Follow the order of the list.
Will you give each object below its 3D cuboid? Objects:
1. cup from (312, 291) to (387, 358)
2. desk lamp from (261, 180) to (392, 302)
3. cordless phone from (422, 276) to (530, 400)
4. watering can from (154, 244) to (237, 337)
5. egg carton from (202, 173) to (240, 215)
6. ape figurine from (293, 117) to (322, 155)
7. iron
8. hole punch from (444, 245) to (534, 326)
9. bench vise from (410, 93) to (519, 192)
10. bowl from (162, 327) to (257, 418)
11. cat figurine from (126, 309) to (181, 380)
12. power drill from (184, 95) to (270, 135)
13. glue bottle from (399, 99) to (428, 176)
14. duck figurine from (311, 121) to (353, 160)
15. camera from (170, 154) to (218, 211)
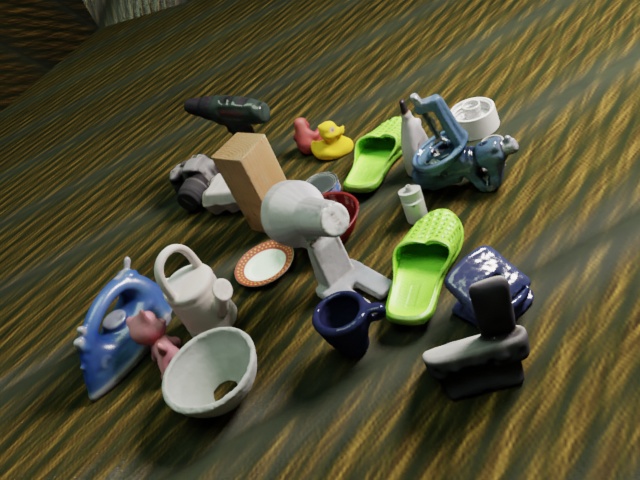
[{"bbox_3d":[0.057,0.140,0.914,0.117,0.095,0.091,-13,39,15],"label":"cup"},{"bbox_3d":[0.009,0.004,1.003,0.118,0.214,0.202,-41,40,-20],"label":"desk lamp"},{"bbox_3d":[0.203,0.122,0.780,0.147,0.185,0.094,-20,38,6],"label":"cordless phone"},{"bbox_3d":[-0.229,0.089,1.049,0.172,0.194,0.101,-11,40,18],"label":"watering can"},{"bbox_3d":[-0.208,-0.115,1.382,0.150,0.070,0.107,-5,42,24],"label":"egg carton"},{"bbox_3d":[-0.037,-0.270,1.453,0.077,0.092,0.076,3,45,31],"label":"ape figurine"},{"bbox_3d":[-0.396,0.161,1.098,0.118,0.142,0.258,0,44,29],"label":"iron"},{"bbox_3d":[0.262,0.075,0.881,0.109,0.091,0.100,-39,40,-18],"label":"hole punch"},{"bbox_3d":[0.262,-0.198,1.098,0.207,0.220,0.121,-14,39,14],"label":"bench vise"},{"bbox_3d":[-0.170,0.230,0.947,0.167,0.075,0.167,-15,39,13],"label":"bowl"},{"bbox_3d":[-0.302,0.179,1.045,0.067,0.118,0.127,-37,39,-15],"label":"cat figurine"},{"bbox_3d":[-0.217,-0.280,1.467,0.228,0.209,0.076,-2,43,27],"label":"power drill"},{"bbox_3d":[0.193,-0.219,1.199,0.037,0.173,0.078,10,49,37],"label":"glue bottle"},{"bbox_3d":[0.021,-0.249,1.401,0.104,0.086,0.077,-8,40,20],"label":"duck figurine"},{"bbox_3d":[-0.326,-0.145,1.457,0.142,0.101,0.137,-4,42,25],"label":"camera"}]
